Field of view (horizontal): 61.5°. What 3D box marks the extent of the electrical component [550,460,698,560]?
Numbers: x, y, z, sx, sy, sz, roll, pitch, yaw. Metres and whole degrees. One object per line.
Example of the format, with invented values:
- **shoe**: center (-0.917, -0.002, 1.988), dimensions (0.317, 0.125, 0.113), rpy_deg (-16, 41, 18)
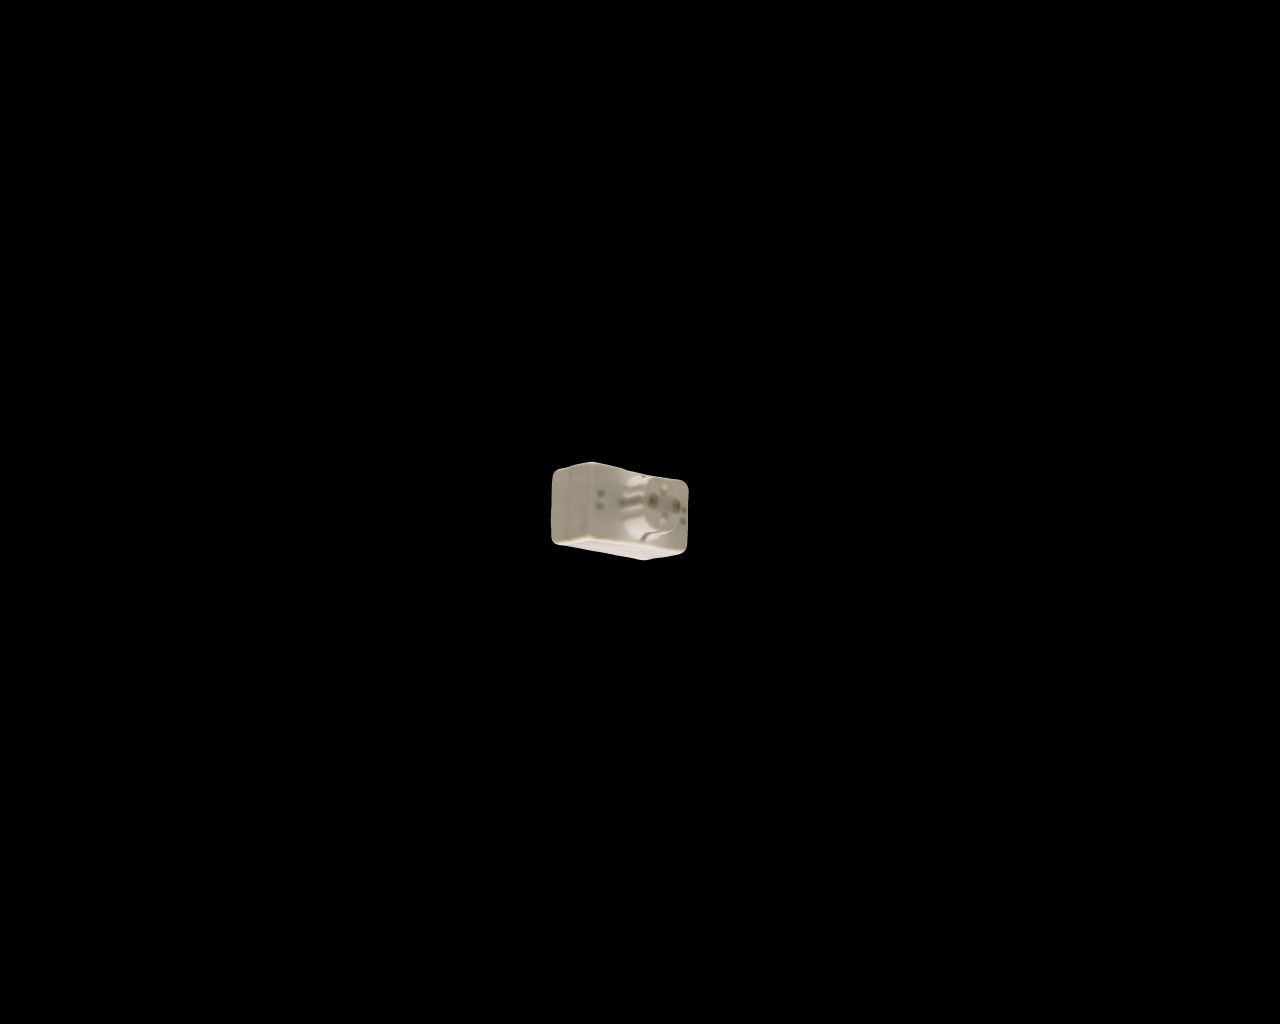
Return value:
- **electrical component**: center (0.001, -0.003, 0.650), dimensions (0.083, 0.047, 0.075), rpy_deg (11, -16, -42)
